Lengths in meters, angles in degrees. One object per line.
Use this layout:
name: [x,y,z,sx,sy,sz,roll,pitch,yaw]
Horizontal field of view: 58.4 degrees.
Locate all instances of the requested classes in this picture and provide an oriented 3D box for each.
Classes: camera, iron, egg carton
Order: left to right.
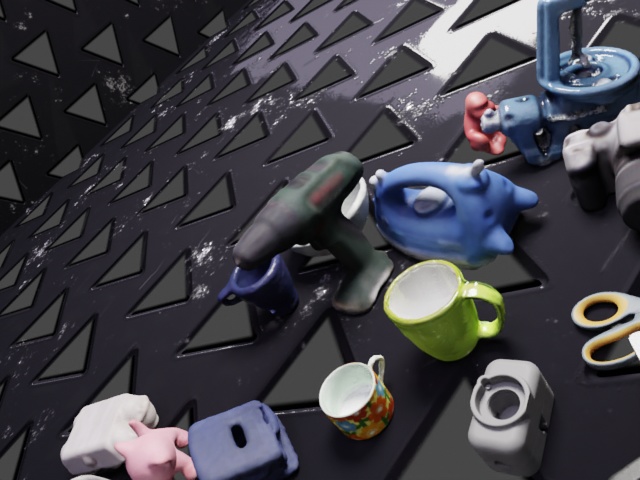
egg carton: [-0.318,0.296,0.863,0.150,0.070,0.107,-23,36,24]
iron: [0.144,-0.052,0.767,0.257,0.142,0.119,6,53,47]
camera: [0.347,-0.079,0.639,0.142,0.101,0.137,-12,42,35]

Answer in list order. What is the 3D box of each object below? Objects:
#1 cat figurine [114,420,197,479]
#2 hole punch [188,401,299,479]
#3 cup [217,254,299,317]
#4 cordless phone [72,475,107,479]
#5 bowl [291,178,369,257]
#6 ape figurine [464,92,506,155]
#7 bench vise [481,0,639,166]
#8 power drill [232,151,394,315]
cat figurine: [-0.217,0.277,0.742,0.067,0.118,0.127,-45,33,-9]
hole punch: [-0.094,0.246,0.684,0.101,0.091,0.108,-40,33,-2]
cup: [-0.087,0.081,0.875,0.117,0.095,0.091,-35,33,6]
cordless phone: [-0.245,0.325,0.649,0.147,0.185,0.094,-33,33,9]
bowl: [0.015,-0.030,0.927,0.167,0.075,0.167,-25,35,20]
ape figurine: [0.248,-0.183,0.871,0.078,0.092,0.076,-39,33,-1]
bench vise: [0.302,-0.207,0.728,0.207,0.220,0.121,-35,33,6]
power drill: [0.007,0.003,0.772,0.075,0.209,0.230,2,50,45]
